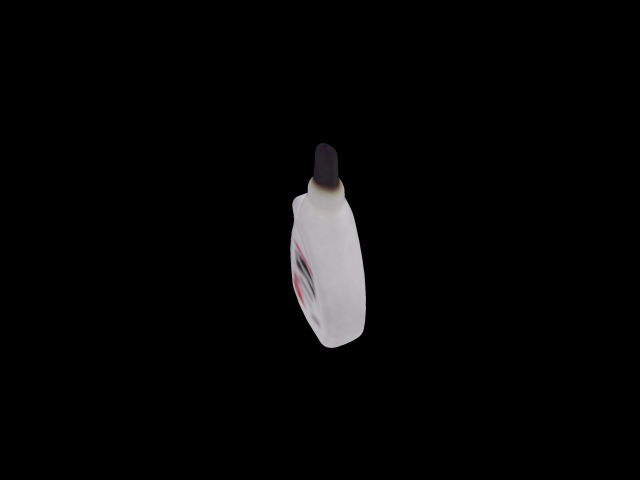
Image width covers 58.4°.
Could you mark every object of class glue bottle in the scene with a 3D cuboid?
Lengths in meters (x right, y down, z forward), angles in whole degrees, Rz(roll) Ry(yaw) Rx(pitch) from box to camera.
[{"bbox_3d":[0.004,0.001,0.400,0.037,0.173,0.078,-22,52,-18],"label":"glue bottle"}]
